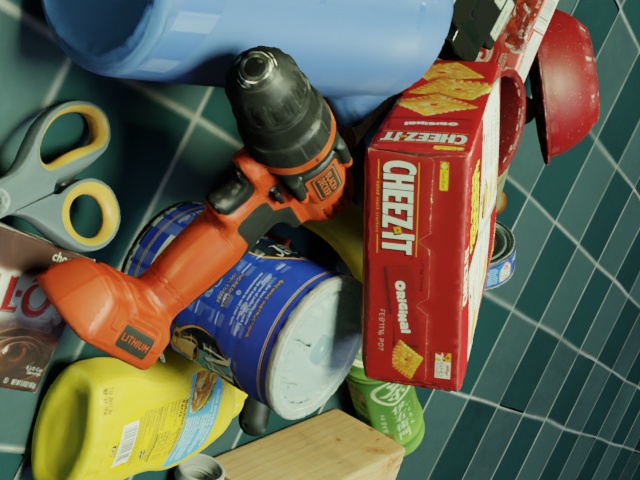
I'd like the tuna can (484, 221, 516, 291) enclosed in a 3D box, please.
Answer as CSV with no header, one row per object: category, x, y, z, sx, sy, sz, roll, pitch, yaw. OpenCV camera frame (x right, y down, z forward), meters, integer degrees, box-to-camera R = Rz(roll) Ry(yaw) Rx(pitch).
tuna can,0.156,0.013,1.086,0.086,0.086,0.034,-39,140,-36

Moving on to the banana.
banana,-0.001,-0.012,0.830,0.197,0.037,0.069,38,46,-36

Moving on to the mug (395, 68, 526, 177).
mug,0.110,-0.091,0.885,0.093,0.082,0.117,21,86,-58

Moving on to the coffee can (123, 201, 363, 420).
coffee can,-0.052,0.046,0.731,0.102,0.140,0.103,-37,141,-39

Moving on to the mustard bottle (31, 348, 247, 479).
mustard bottle,-0.116,0.123,0.774,0.191,0.058,0.096,-4,117,-56

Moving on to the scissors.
scissors,-0.165,-0.007,0.572,0.201,0.016,0.096,-56,134,-49

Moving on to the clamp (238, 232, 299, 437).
clamp,-0.038,0.076,0.872,0.120,0.039,0.171,-59,149,-42

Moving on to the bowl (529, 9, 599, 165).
bowl,0.233,-0.155,1.023,0.162,0.055,0.162,-8,90,-81

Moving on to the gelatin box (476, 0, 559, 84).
gelatin box,0.161,-0.190,0.952,0.030,0.073,0.089,7,107,-57

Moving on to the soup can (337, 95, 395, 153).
soup can,0.013,-0.106,0.791,0.102,0.069,0.068,-53,148,-20

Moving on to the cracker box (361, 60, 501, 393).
cracker box,0.081,-0.021,0.744,0.213,0.072,0.164,-58,150,-62

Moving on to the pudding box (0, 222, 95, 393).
pudding box,-0.191,0.034,0.607,0.113,0.039,0.090,27,88,-61

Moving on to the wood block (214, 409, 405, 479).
wood block,-0.021,0.233,0.974,0.205,0.090,0.091,-10,121,-55

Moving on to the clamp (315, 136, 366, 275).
clamp,0.045,-0.028,0.931,0.164,0.036,0.210,-15,121,-52

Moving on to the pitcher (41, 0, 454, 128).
pitcher,-0.038,-0.159,0.625,0.242,0.149,0.145,-9,150,-51

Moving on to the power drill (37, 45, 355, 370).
power drill,-0.065,-0.013,0.608,0.187,0.057,0.184,-39,157,-2
